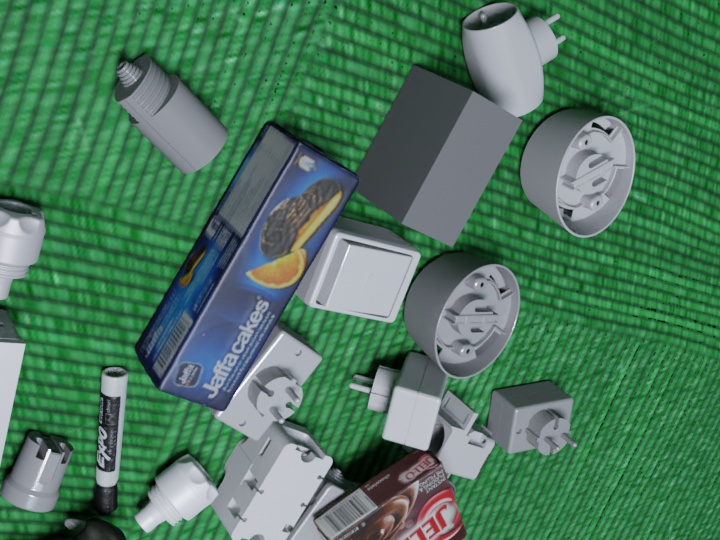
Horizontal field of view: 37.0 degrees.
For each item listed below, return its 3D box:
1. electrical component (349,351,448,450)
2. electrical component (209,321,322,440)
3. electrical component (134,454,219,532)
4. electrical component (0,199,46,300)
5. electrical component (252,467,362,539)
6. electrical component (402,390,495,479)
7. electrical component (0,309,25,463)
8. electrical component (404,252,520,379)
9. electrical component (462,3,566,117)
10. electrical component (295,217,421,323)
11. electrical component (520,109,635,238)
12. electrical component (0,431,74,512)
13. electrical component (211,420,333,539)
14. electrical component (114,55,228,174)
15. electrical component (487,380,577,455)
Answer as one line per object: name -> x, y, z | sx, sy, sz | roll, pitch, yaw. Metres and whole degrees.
electrical component -> 0.029, 0.101, 0.881 | 0.076, 0.083, 0.047 | 15, 108, 6
electrical component -> -0.068, 0.089, 0.813 | 0.047, 0.076, 0.083 | 38, 91, -36
electrical component -> -0.144, 0.176, 0.830 | 0.062, 0.043, 0.043 | -38, 125, -7
electrical component -> -0.230, -0.012, 0.694 | 0.043, 0.043, 0.062 | 9, 109, -32
electrical component -> -0.031, 0.219, 0.911 | 0.100, 0.048, 0.099 | 34, 93, -36
electrical component -> 0.080, 0.153, 0.949 | 0.064, 0.042, 0.081 | 22, 101, -38
electrical component -> -0.283, 0.100, 0.704 | 0.089, 0.062, 0.150 | 6, 109, -32
electrical component -> 0.087, 0.036, 0.882 | 0.099, 0.064, 0.099 | -11, 115, -26
electrical component -> 0.124, -0.168, 0.822 | 0.079, 0.043, 0.077 | -32, 124, -13
electrical component -> 0.000, 0.000, 0.819 | 0.096, 0.061, 0.061 | 13, 105, -33
electrical component -> 0.182, -0.082, 0.883 | 0.099, 0.064, 0.099 | -12, 118, -25
electrical component -> -0.230, 0.144, 0.770 | 0.040, 0.040, 0.046 | 21, 95, -35
electrical component -> -0.073, 0.167, 0.858 | 0.050, 0.056, 0.089 | 27, 97, -36
electrical component -> -0.129, -0.106, 0.707 | 0.043, 0.043, 0.081 | -46, 126, -3
electrical component -> 0.164, 0.141, 0.968 | 0.066, 0.077, 0.047 | -6, 115, -27
